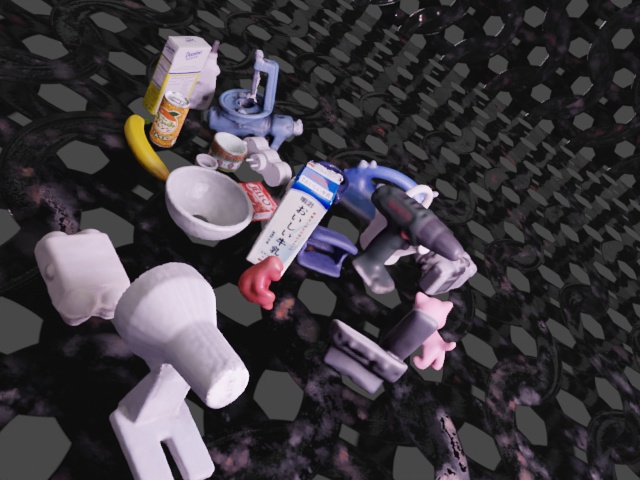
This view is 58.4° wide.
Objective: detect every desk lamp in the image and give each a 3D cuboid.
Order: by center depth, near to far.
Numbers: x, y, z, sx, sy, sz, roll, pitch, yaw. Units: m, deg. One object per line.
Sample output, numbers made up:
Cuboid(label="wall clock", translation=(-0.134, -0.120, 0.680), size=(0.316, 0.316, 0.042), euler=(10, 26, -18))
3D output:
Cuboid(label="desk lamp", translation=(-0.172, 0.164, 0.694), size=(0.118, 0.213, 0.203), euler=(-7, 52, -45))

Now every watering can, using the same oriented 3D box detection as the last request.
Cuboid(label="watering can", translation=(0.182, -0.039, 1.252), size=(0.172, 0.194, 0.101), euler=(46, 36, 15))

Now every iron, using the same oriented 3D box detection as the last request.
Cuboid(label="iron", translation=(0.146, -0.117, 1.361), size=(0.258, 0.141, 0.118), euler=(29, 35, -9))

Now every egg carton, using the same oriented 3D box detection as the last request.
Cuboid(label="egg carton", translation=(-0.339, 0.049, 0.817), size=(0.107, 0.069, 0.150), euler=(-8, 53, -45))

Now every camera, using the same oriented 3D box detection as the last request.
Cuboid(label="camera", translation=(0.275, 0.041, 1.318), size=(0.144, 0.100, 0.136), euler=(-6, 52, -44))

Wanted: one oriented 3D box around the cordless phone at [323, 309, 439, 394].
Cuboid(label="cordless phone", translation=(0.101, 0.156, 0.959), size=(0.147, 0.185, 0.094), euler=(32, 35, -5))

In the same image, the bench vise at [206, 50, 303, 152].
Cuboid(label="bench vise", translation=(-0.128, -0.315, 1.296), size=(0.208, 0.219, 0.121), euler=(5, 44, -36))

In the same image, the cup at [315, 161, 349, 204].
Cuboid(label="cup", translation=(0.009, -0.104, 1.271), size=(0.092, 0.095, 0.117), euler=(9, 42, -33))

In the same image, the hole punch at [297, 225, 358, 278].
Cuboid(label="hole punch", translation=(0.011, 0.004, 1.147), size=(0.109, 0.091, 0.101), euler=(21, 37, -20))

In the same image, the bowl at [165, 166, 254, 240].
Cuboid(label="bowl", translation=(-0.210, -0.055, 1.044), size=(0.168, 0.074, 0.167), euler=(23, 36, -18))

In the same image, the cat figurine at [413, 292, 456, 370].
Cuboid(label="cat figurine", translation=(0.216, 0.168, 1.102), size=(0.067, 0.117, 0.127), euler=(6, 44, -35))

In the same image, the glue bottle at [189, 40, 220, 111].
Cuboid(label="glue bottle", translation=(-0.262, -0.375, 1.296), size=(0.078, 0.173, 0.037), euler=(6, 43, -35))

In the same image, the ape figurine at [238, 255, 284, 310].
Cuboid(label="ape figurine", translation=(-0.094, 0.065, 0.986), size=(0.076, 0.092, 0.078), euler=(31, 35, -7))

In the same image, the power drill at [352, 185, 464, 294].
Cuboid(label="power drill", translation=(0.163, 0.010, 1.165), size=(0.076, 0.208, 0.229), euler=(-7, 53, -45))
